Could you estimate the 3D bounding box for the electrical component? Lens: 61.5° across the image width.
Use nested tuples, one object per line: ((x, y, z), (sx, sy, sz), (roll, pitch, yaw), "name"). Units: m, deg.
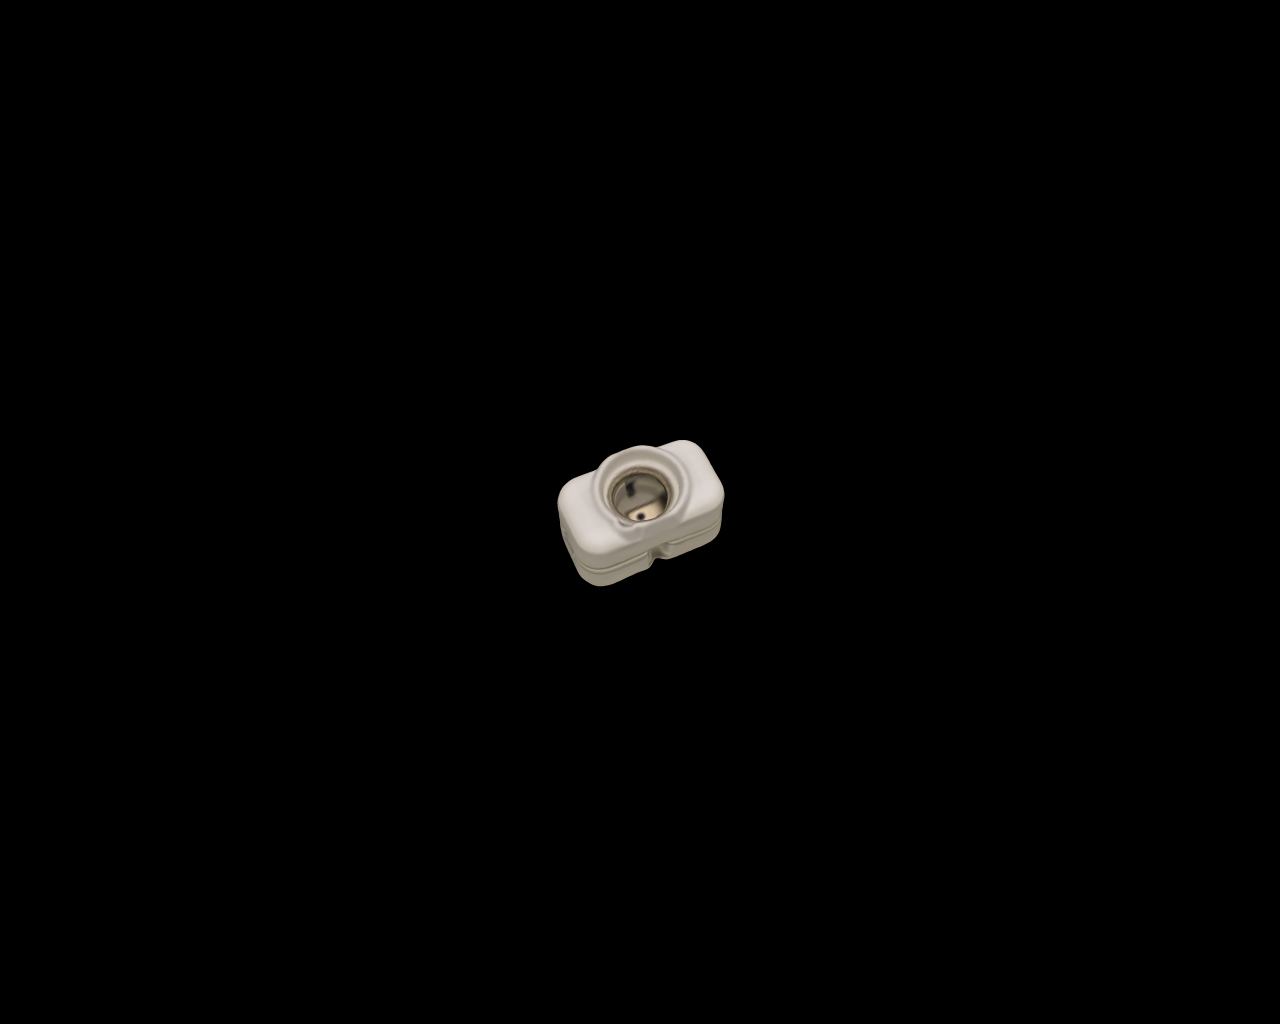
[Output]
((0.001, -0.003, 0.650), (0.095, 0.054, 0.059), (-22, -24, -10), "electrical component")
